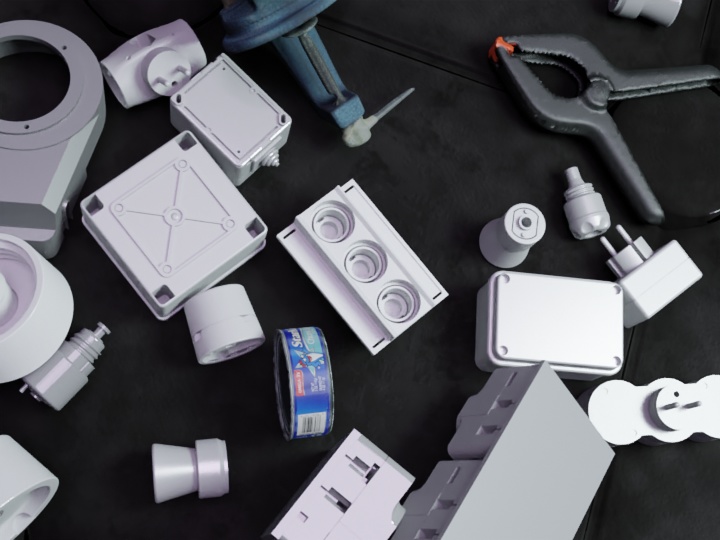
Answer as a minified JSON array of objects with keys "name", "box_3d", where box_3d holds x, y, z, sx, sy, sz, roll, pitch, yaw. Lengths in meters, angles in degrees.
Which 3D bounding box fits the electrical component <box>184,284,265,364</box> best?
[{"name":"electrical component","box_3d":[-0.108,0.042,0.846,0.055,0.055,0.047,-18,76,-13]}]

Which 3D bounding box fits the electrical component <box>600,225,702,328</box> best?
[{"name":"electrical component","box_3d":[0.236,-0.003,0.916,0.066,0.047,0.076,-35,84,-15]}]

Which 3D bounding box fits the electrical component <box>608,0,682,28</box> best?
[{"name":"electrical component","box_3d":[0.261,-0.250,0.984,0.055,0.045,0.045,12,74,-6]}]

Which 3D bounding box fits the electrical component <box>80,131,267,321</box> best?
[{"name":"electrical component","box_3d":[-0.148,-0.035,0.857,0.109,0.056,0.108,-38,85,-16]}]

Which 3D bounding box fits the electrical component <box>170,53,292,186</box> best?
[{"name":"electrical component","box_3d":[-0.102,-0.116,0.882,0.096,0.061,0.062,44,74,3]}]

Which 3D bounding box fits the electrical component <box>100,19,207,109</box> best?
[{"name":"electrical component","box_3d":[-0.163,-0.165,0.880,0.077,0.079,0.043,-33,125,-15]}]

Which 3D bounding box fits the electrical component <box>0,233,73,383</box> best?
[{"name":"electrical component","box_3d":[-0.276,0.023,0.801,0.108,0.060,0.108,-4,61,6]}]

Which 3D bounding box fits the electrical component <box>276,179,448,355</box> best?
[{"name":"electrical component","box_3d":[0.000,0.000,0.869,0.079,0.063,0.121,-38,85,-16]}]

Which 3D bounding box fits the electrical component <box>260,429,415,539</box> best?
[{"name":"electrical component","box_3d":[-0.017,0.176,0.776,0.062,0.150,0.089,39,73,3]}]

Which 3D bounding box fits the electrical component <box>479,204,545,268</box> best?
[{"name":"electrical component","box_3d":[0.129,-0.031,0.896,0.044,0.065,0.044,2,76,-9]}]

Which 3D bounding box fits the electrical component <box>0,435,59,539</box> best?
[{"name":"electrical component","box_3d":[-0.276,0.164,0.762,0.108,0.108,0.060,-43,80,-16]}]

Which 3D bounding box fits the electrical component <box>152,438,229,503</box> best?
[{"name":"electrical component","box_3d":[-0.129,0.152,0.819,0.055,0.045,0.045,-4,77,-10]}]

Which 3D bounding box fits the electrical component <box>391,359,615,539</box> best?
[{"name":"electrical component","box_3d":[0.106,0.172,0.806,0.105,0.060,0.186,52,53,-20]}]

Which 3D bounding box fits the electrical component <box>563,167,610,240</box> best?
[{"name":"electrical component","box_3d":[0.192,-0.059,0.930,0.035,0.035,0.061,-13,76,-12]}]

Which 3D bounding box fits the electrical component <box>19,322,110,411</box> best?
[{"name":"electrical component","box_3d":[-0.224,0.072,0.826,0.040,0.040,0.078,42,73,3]}]

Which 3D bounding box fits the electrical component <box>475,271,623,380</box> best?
[{"name":"electrical component","box_3d":[0.156,0.047,0.886,0.113,0.057,0.078,6,75,-8]}]

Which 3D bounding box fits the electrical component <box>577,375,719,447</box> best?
[{"name":"electrical component","box_3d":[0.252,0.114,0.876,0.138,0.073,0.052,-2,76,-10]}]
